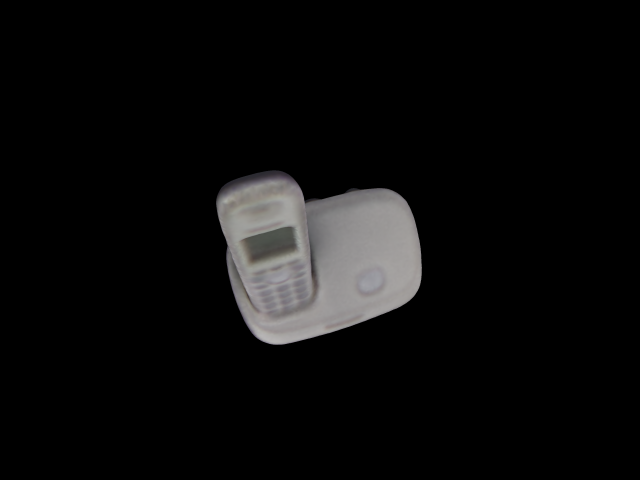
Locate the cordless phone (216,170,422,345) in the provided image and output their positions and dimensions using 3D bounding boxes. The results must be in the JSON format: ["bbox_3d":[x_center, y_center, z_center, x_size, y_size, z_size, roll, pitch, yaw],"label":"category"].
[{"bbox_3d":[0.004,0.001,0.400,0.147,0.185,0.094,-19,70,-7],"label":"cordless phone"}]
